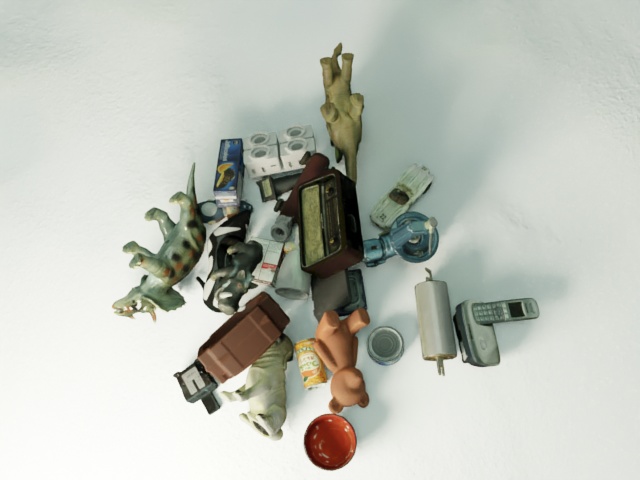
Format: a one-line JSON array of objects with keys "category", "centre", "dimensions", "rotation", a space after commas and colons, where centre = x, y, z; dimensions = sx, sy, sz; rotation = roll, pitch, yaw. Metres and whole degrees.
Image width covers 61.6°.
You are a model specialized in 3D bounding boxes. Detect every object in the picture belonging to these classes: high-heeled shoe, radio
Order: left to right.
[{"category": "high-heeled shoe", "centre": [-0.213, 0.051, 1.302], "dimensions": [0.145, 0.086, 0.248], "rotation": [35, 92, 37]}, {"category": "radio", "centre": [0.021, -0.039, 1.223], "dimensions": [0.131, 0.073, 0.229], "rotation": [-23, 58, 32]}]

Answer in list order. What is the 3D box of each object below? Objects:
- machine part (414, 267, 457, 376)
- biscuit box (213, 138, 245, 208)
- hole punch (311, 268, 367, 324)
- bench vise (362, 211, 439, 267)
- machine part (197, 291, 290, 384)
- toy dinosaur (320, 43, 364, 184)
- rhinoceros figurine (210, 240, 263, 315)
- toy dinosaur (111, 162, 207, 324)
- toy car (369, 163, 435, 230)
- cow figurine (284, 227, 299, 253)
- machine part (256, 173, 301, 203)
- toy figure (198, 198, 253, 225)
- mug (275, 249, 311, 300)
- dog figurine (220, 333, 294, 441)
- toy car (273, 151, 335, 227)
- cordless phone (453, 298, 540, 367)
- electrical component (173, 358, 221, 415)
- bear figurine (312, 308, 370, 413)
[{"category": "machine part", "centre": [0.257, 0.179, 1.198], "dimensions": [0.079, 0.079, 0.243], "rotation": [-6, 66, 5]}, {"category": "biscuit box", "centre": [-0.233, -0.177, 1.392], "dimensions": [0.063, 0.059, 0.203], "rotation": [-3, 50, 2]}, {"category": "hole punch", "centre": [0.044, 0.121, 1.256], "dimensions": [0.116, 0.092, 0.142], "rotation": [-23, 64, 33]}, {"category": "bench vise", "centre": [0.181, -0.005, 1.205], "dimensions": [0.224, 0.240, 0.129], "rotation": [0, 77, -15]}, {"category": "machine part", "centre": [-0.166, 0.209, 1.174], "dimensions": [0.201, 0.201, 0.087], "rotation": [-42, 95, -10]}, {"category": "toy dinosaur", "centre": [0.061, -0.296, 1.355], "dimensions": [0.105, 0.198, 0.471], "rotation": [-4, 67, 5]}, {"category": "rhinoceros figurine", "centre": [-0.184, 0.086, 1.221], "dimensions": [0.112, 0.073, 0.190], "rotation": [-7, 44, 32]}, {"category": "toy dinosaur", "centre": [-0.349, 0.020, 1.305], "dimensions": [0.131, 0.192, 0.405], "rotation": [11, 61, 43]}, {"category": "toy car", "centre": [0.204, -0.109, 1.336], "dimensions": [0.074, 0.056, 0.202], "rotation": [37, 77, 20]}, {"category": "cow figurine", "centre": [-0.004, -0.005, 1.314], "dimensions": [0.167, 0.068, 0.098], "rotation": [0, 68, 8]}, {"category": "machine part", "centre": [-0.094, -0.146, 1.404], "dimensions": [0.139, 0.039, 0.084], "rotation": [-21, 58, 1]}, {"category": "toy figure", "centre": [-0.251, -0.075, 1.386], "dimensions": [0.155, 0.058, 0.064], "rotation": [-7, 106, 3]}, {"category": "mug", "centre": [-0.063, 0.082, 1.277], "dimensions": [0.081, 0.109, 0.107], "rotation": [22, 65, -23]}, {"category": "dog figurine", "centre": [-0.097, 0.319, 1.189], "dimensions": [0.190, 0.121, 0.172], "rotation": [-43, 111, -34]}, {"category": "toy car", "centre": [-0.040, -0.126, 1.353], "dimensions": [0.089, 0.053, 0.202], "rotation": [29, 97, -1]}, {"category": "cordless phone", "centre": [0.394, 0.198, 1.171], "dimensions": [0.184, 0.088, 0.146], "rotation": [-8, 67, 0]}, {"category": "electrical component", "centre": [-0.274, 0.338, 1.221], "dimensions": [0.075, 0.047, 0.119], "rotation": [-31, 65, -5]}, {"category": "bear figurine", "centre": [0.056, 0.262, 1.164], "dimensions": [0.120, 0.132, 0.196], "rotation": [2, 54, -29]}]
